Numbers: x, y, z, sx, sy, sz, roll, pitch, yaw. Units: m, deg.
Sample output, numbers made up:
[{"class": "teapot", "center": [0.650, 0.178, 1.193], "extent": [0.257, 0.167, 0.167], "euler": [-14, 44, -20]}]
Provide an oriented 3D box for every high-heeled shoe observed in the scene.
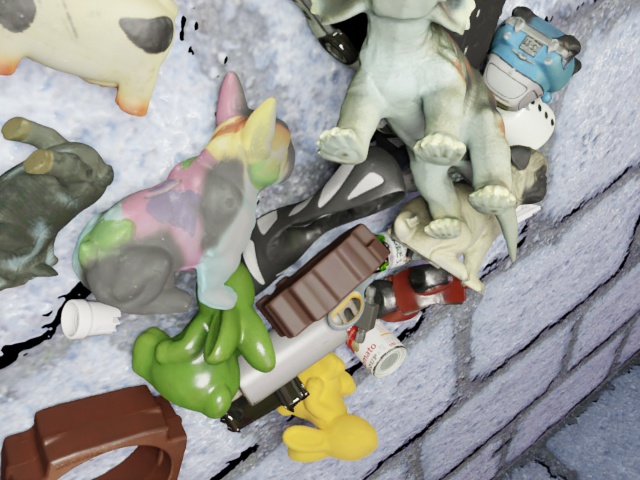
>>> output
[{"class": "high-heeled shoe", "center": [-0.001, -0.002, 0.614], "extent": [0.086, 0.145, 0.248], "euler": [11, 114, -45]}]

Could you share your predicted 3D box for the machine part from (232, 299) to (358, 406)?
[{"class": "machine part", "center": [-0.047, 0.157, 0.768], "extent": [0.243, 0.079, 0.079], "euler": [-32, 139, -15]}]

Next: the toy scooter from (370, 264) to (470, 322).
[{"class": "toy scooter", "center": [0.162, 0.078, 0.831], "extent": [0.135, 0.075, 0.184], "euler": [1, 159, -32]}]

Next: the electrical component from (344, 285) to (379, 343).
[{"class": "electrical component", "center": [0.057, 0.109, 0.828], "extent": [0.021, 0.063, 0.094], "euler": [-12, 118, -55]}]

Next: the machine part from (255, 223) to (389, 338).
[{"class": "machine part", "center": [0.002, 0.048, 0.663], "extent": [0.179, 0.056, 0.179], "euler": [-39, -177, 2]}]

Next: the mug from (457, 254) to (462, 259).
[{"class": "mug", "center": [0.199, -0.007, 0.845], "extent": [0.109, 0.081, 0.107], "euler": [-43, 153, -2]}]

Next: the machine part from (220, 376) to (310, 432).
[{"class": "machine part", "center": [-0.089, 0.242, 0.817], "extent": [0.139, 0.084, 0.039], "euler": [-31, 172, 1]}]

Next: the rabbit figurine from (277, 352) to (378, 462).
[{"class": "rabbit figurine", "center": [0.012, 0.279, 0.852], "extent": [0.162, 0.173, 0.121], "euler": [-32, 143, -22]}]

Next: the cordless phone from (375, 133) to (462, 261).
[{"class": "cordless phone", "center": [0.122, -0.047, 0.716], "extent": [0.146, 0.089, 0.184], "euler": [-12, 126, -34]}]

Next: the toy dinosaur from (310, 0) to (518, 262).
[{"class": "toy dinosaur", "center": [0.110, -0.123, 0.494], "extent": [0.404, 0.131, 0.192], "euler": [35, 59, -53]}]

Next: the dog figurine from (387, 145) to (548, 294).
[{"class": "dog figurine", "center": [0.182, -0.053, 0.647], "extent": [0.190, 0.121, 0.172], "euler": [-59, 146, 4]}]

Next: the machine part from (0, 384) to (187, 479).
[{"class": "machine part", "center": [-0.281, 0.285, 0.669], "extent": [0.201, 0.087, 0.200], "euler": [-5, 126, -37]}]

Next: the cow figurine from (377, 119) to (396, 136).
[{"class": "cow figurine", "center": [0.130, -0.155, 0.634], "extent": [0.167, 0.098, 0.068], "euler": [-9, 124, -35]}]

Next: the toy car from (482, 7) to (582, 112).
[{"class": "toy car", "center": [0.248, -0.208, 0.657], "extent": [0.103, 0.109, 0.161], "euler": [-56, 169, 20]}]

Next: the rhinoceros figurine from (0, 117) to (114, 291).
[{"class": "rhinoceros figurine", "center": [-0.258, -0.011, 0.446], "extent": [0.190, 0.073, 0.112], "euler": [-47, 152, -1]}]

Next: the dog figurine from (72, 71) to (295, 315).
[{"class": "dog figurine", "center": [-0.117, -0.048, 0.506], "extent": [0.191, 0.109, 0.219], "euler": [3, 117, -44]}]

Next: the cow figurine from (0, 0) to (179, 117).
[{"class": "cow figurine", "center": [-0.185, -0.173, 0.352], "extent": [0.195, 0.086, 0.127], "euler": [13, 120, -44]}]

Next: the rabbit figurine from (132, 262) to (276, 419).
[{"class": "rabbit figurine", "center": [-0.126, 0.102, 0.613], "extent": [0.121, 0.159, 0.170], "euler": [13, 99, -36]}]

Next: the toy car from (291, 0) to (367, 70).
[{"class": "toy car", "center": [0.005, -0.235, 0.487], "extent": [0.073, 0.056, 0.201], "euler": [-48, 139, 4]}]

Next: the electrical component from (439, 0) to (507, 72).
[{"class": "electrical component", "center": [0.138, -0.239, 0.599], "extent": [0.134, 0.058, 0.114], "euler": [-15, 131, -32]}]
